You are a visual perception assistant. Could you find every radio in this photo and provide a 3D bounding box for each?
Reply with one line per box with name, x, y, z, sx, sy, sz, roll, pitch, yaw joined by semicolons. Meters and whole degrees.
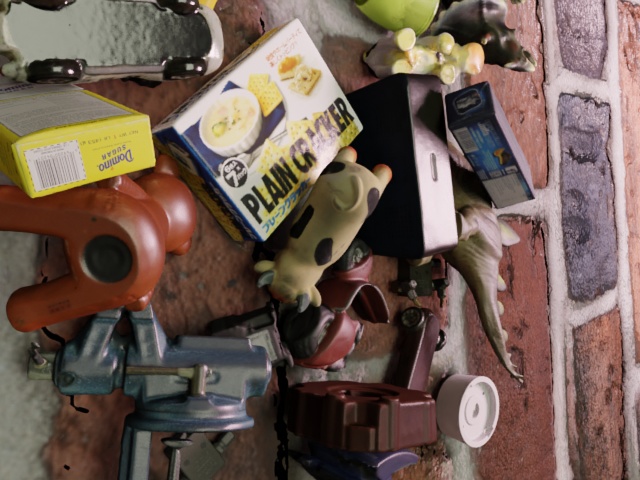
radio;0.099;-0.092;0.712;0.073;0.131;0.229;-9;95;-40

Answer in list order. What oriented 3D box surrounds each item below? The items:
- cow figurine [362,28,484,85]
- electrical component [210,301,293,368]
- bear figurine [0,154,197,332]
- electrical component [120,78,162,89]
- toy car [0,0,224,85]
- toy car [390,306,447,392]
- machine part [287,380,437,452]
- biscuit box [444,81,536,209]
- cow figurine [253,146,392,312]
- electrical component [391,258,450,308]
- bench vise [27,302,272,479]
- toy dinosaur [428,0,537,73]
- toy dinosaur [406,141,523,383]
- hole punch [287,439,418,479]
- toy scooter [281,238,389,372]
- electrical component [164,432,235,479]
cow figurine;0.149;-0.254;0.770;0.167;0.098;0.068;-5;102;-27
electrical component;-0.095;0.124;0.596;0.119;0.048;0.074;-22;103;-7
bear figurine;-0.183;-0.013;0.480;0.132;0.196;0.120;-6;108;-6
electrical component;-0.201;-0.224;0.515;0.115;0.058;0.134;-1;91;-42
toy car;-0.176;-0.174;0.464;0.202;0.056;0.073;-15;106;-37
toy car;0.131;0.195;0.784;0.089;0.053;0.202;42;60;-43
machine part;0.050;0.204;0.645;0.179;0.179;0.056;10;80;-39
biscuit box;0.232;-0.121;0.723;0.202;0.059;0.063;42;42;-45
cow figurine;-0.001;-0.002;0.611;0.085;0.194;0.127;34;28;2
electrical component;0.153;0.061;0.810;0.102;0.045;0.078;10;84;-39
bench vise;-0.156;0.174;0.494;0.223;0.129;0.240;9;76;-30
toy dinosaur;0.231;-0.441;0.846;0.192;0.131;0.404;-19;95;-39
toy dinosaur;0.220;-0.016;0.805;0.198;0.105;0.471;1;78;-42
hole punch;0.048;0.275;0.669;0.092;0.142;0.115;-57;136;-23
toy scooter;0.034;0.098;0.694;0.135;0.075;0.184;50;59;-37
electrical component;-0.137;0.233;0.582;0.094;0.021;0.063;-44;115;-31
